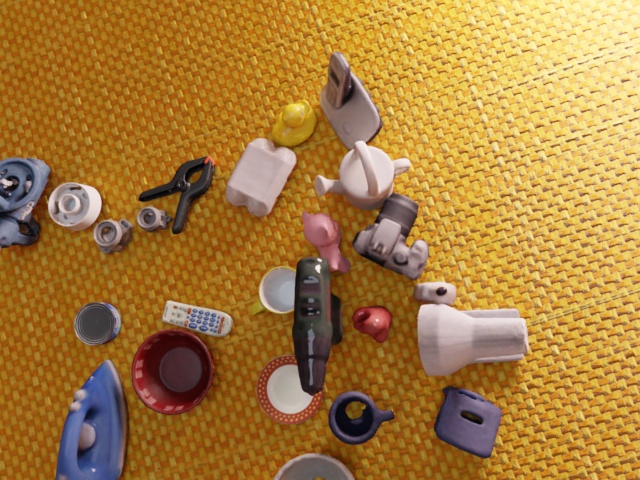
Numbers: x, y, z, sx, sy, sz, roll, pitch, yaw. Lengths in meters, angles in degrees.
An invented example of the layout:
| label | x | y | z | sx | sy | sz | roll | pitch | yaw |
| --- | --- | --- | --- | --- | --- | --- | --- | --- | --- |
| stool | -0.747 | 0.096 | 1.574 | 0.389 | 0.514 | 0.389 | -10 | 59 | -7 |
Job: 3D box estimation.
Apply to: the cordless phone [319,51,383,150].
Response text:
| label | x | y | z | sx | sy | sz | roll | pitch | yaw |
| --- | --- | --- | --- | --- | --- | --- | --- | --- | --- |
| cordless phone | 0.056 | -0.263 | 1.081 | 0.094 | 0.185 | 0.147 | -33 | 80 | 1 |

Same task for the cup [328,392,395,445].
| label | x | y | z | sx | sy | sz | roll | pitch | yaw |
| --- | --- | --- | --- | --- | --- | --- | --- | --- | --- |
| cup | 0.077 | 0.318 | 1.049 | 0.117 | 0.095 | 0.092 | -6 | 82 | 5 |

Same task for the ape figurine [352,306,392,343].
| label | x | y | z | sx | sy | sz | roll | pitch | yaw |
| --- | --- | --- | --- | --- | --- | --- | --- | --- | --- |
| ape figurine | 0.100 | 0.157 | 1.070 | 0.076 | 0.092 | 0.078 | -29 | 80 | 2 |

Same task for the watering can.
| label | x | y | z | sx | sy | sz | roll | pitch | yaw |
| --- | --- | --- | --- | --- | --- | --- | --- | --- | --- |
| watering can | 0.079 | -0.117 | 1.055 | 0.173 | 0.194 | 0.101 | -38 | 80 | 0 |

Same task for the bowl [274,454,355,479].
| label | x | y | z | sx | sy | sz | roll | pitch | yaw |
| --- | --- | --- | --- | --- | --- | --- | --- | --- | --- |
| bowl | -0.007 | 0.471 | 1.049 | 0.167 | 0.075 | 0.167 | -1 | 83 | 6 |

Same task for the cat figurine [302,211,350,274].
| label | x | y | z | sx | sy | sz | roll | pitch | yaw |
| --- | --- | --- | --- | --- | --- | --- | --- | --- | --- |
| cat figurine | 0.010 | 0.004 | 1.086 | 0.067 | 0.118 | 0.128 | -18 | 81 | 4 |

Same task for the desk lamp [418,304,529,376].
| label | x | y | z | sx | sy | sz | roll | pitch | yaw |
| --- | --- | --- | --- | --- | --- | --- | --- | --- | --- |
| desk lamp | 0.265 | 0.166 | 0.990 | 0.203 | 0.213 | 0.118 | -5 | 82 | 6 |

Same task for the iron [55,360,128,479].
| label | x | y | z | sx | sy | sz | roll | pitch | yaw |
| --- | --- | --- | --- | --- | --- | --- | --- | --- | --- |
| iron | -0.443 | 0.360 | 1.074 | 0.118 | 0.141 | 0.258 | 2 | 83 | 6 |

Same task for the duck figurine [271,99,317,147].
| label | x | y | z | sx | sy | sz | roll | pitch | yaw |
| --- | --- | --- | --- | --- | --- | --- | --- | --- | --- |
| duck figurine | -0.056 | -0.237 | 1.140 | 0.104 | 0.086 | 0.077 | -42 | 80 | -1 |

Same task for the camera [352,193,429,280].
| label | x | y | z | sx | sy | sz | roll | pitch | yaw |
| --- | --- | --- | --- | --- | --- | --- | --- | --- | --- |
| camera | 0.148 | -0.012 | 1.082 | 0.143 | 0.101 | 0.137 | 25 | 86 | 9 |

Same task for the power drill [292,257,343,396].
| label | x | y | z | sx | sy | sz | roll | pitch | yaw |
| --- | --- | --- | --- | --- | --- | --- | --- | --- | --- |
| power drill | -0.004 | 0.149 | 1.022 | 0.075 | 0.208 | 0.230 | -3 | 82 | 6 |

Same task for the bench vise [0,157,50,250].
| label | x | y | z | sx | sy | sz | roll | pitch | yaw |
| --- | --- | --- | --- | --- | --- | --- | --- | --- | --- |
| bench vise | -0.612 | -0.076 | 1.109 | 0.121 | 0.220 | 0.207 | -5 | 82 | 6 |

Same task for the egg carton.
| label | x | y | z | sx | sy | sz | roll | pitch | yaw |
| --- | --- | --- | --- | --- | --- | --- | --- | --- | --- |
| egg carton | -0.119 | -0.126 | 1.140 | 0.107 | 0.069 | 0.150 | 26 | 86 | 9 |

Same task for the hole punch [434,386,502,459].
| label | x | y | z | sx | sy | sz | roll | pitch | yaw |
| --- | --- | --- | --- | --- | --- | --- | --- | --- | --- |
| hole punch | 0.265 | 0.325 | 1.031 | 0.108 | 0.091 | 0.101 | 21 | 85 | 8 |

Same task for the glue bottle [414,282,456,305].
| label | x | y | z | sx | sy | sz | roll | pitch | yaw |
| --- | --- | --- | --- | --- | --- | --- | --- | --- | --- |
| glue bottle | 0.210 | 0.094 | 1.025 | 0.078 | 0.173 | 0.037 | 3 | 83 | 7 |
